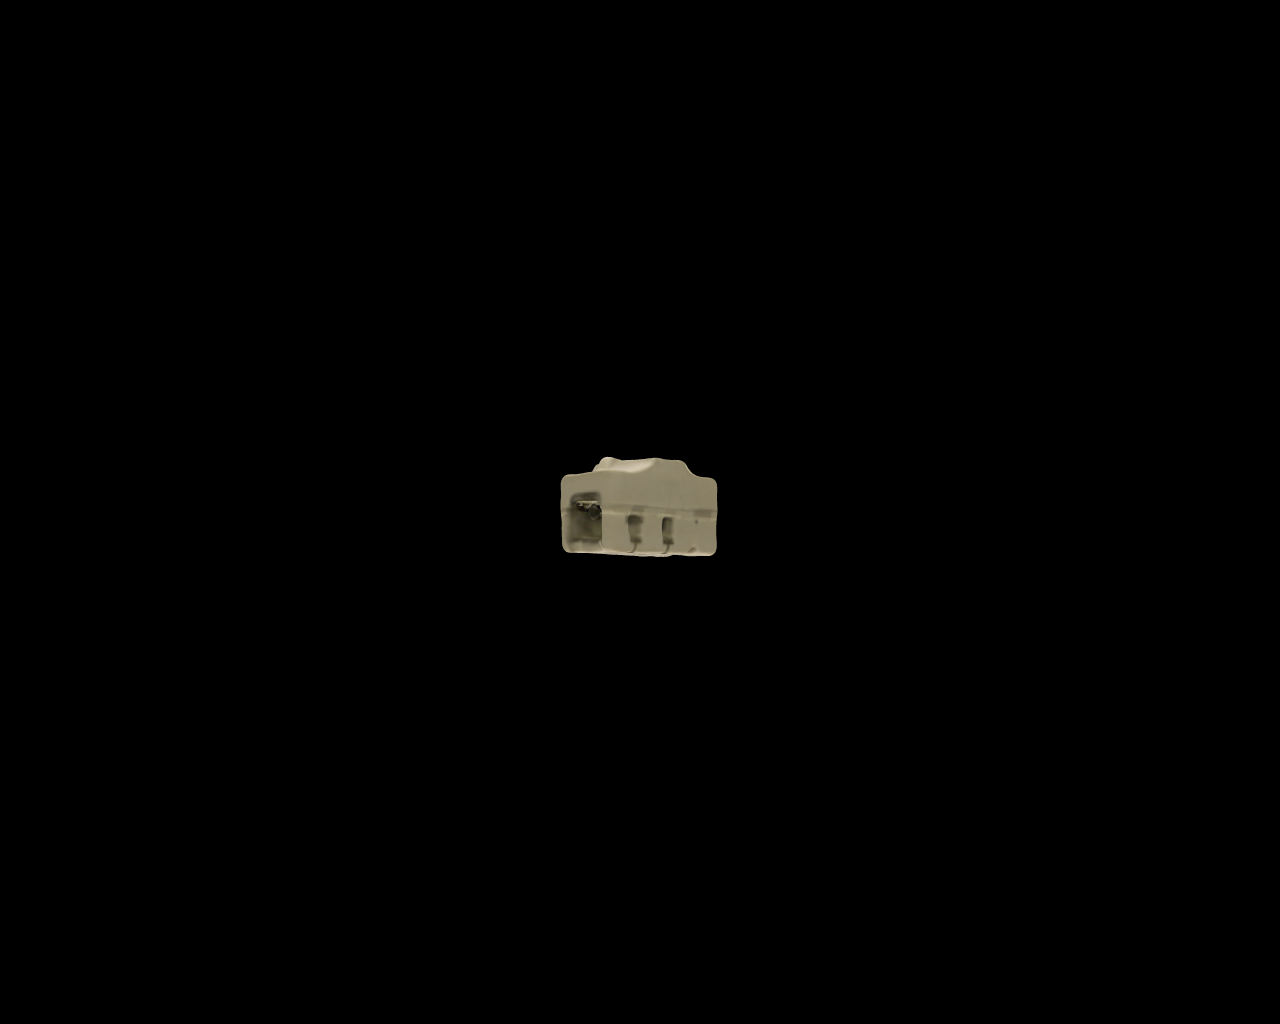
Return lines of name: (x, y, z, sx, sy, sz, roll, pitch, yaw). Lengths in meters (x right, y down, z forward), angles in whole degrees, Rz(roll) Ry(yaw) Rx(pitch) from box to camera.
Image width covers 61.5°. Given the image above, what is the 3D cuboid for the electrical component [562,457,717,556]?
electrical component: (0.001, -0.003, 0.650, 0.089, 0.055, 0.050, 4, -6, -43)
